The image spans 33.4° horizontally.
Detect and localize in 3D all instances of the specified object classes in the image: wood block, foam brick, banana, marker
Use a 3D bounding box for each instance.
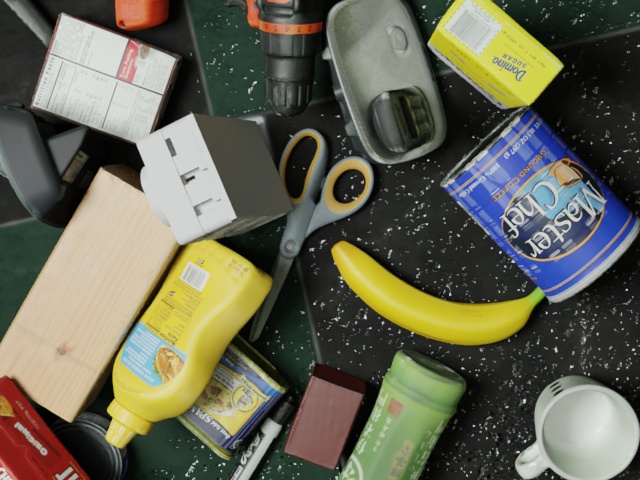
[{"bbox_3d":[-0.197,0.043,0.949,0.091,0.090,0.206,31,97,-1],"label":"wood block"},{"bbox_3d":[0.005,0.160,0.965,0.051,0.053,0.078,20,97,1],"label":"foam brick"},{"bbox_3d":[0.102,0.054,0.959,0.198,0.037,0.069,12,79,1],"label":"banana"},{"bbox_3d":[-0.057,0.194,0.990,0.020,0.020,0.121,32,97,0],"label":"marker"}]

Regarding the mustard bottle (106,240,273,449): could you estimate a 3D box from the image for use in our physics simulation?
[{"bbox_3d":[-0.124,0.092,0.912,0.096,0.058,0.191,28,83,43],"label":"mustard bottle"}]

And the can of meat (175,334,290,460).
[{"bbox_3d":[-0.090,0.132,0.966,0.102,0.057,0.084,41,95,2],"label":"can of meat"}]

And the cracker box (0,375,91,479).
[{"bbox_3d":[-0.298,0.238,0.945,0.214,0.072,0.164,-37,93,34],"label":"cracker box"}]

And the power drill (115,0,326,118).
[{"bbox_3d":[-0.083,-0.204,0.897,0.188,0.057,0.184,12,111,24],"label":"power drill"}]

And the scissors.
[{"bbox_3d":[-0.006,0.001,0.968,0.096,0.016,0.202,8,96,5],"label":"scissors"}]

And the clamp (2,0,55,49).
[{"bbox_3d":[-0.335,-0.255,0.951,0.164,0.036,0.210,-13,95,-3],"label":"clamp"}]

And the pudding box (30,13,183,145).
[{"bbox_3d":[-0.189,-0.141,0.949,0.113,0.039,0.090,20,98,-5],"label":"pudding box"}]

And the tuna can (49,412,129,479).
[{"bbox_3d":[-0.223,0.204,0.995,0.086,0.033,0.086,0,96,4],"label":"tuna can"}]

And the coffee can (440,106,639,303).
[{"bbox_3d":[0.187,-0.032,0.908,0.103,0.103,0.140,-44,92,7],"label":"coffee can"}]

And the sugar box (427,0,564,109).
[{"bbox_3d":[0.136,-0.149,0.863,0.093,0.176,0.048,40,94,-1],"label":"sugar box"}]
